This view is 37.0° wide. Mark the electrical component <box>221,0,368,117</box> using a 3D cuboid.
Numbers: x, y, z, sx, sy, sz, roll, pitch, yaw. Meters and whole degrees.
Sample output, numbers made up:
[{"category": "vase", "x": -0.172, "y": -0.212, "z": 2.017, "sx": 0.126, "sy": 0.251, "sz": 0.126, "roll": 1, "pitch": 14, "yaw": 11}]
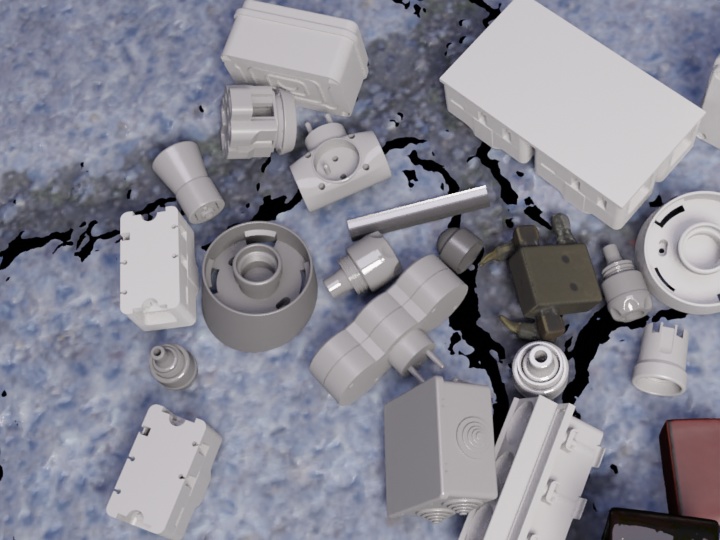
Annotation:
[{"category": "electrical component", "x": -0.055, "y": -0.185, "z": 0.940, "sx": 0.113, "sy": 0.078, "sz": 0.057, "roll": 15, "pitch": 75, "yaw": 14}]

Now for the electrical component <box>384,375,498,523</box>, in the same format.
[{"category": "electrical component", "x": 0.059, "y": 0.133, "z": 0.793, "sx": 0.048, "sy": 0.100, "sz": 0.099, "roll": 9, "pitch": 66, "yaw": -23}]

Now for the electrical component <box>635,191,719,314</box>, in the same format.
[{"category": "electrical component", "x": 0.268, "y": -0.015, "z": 0.847, "sx": 0.099, "sy": 0.064, "sz": 0.099, "roll": -1, "pitch": 83, "yaw": 11}]

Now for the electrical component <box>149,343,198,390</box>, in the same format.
[{"category": "electrical component", "x": -0.154, "y": 0.075, "z": 0.866, "sx": 0.035, "sy": 0.061, "sz": 0.035, "roll": -3, "pitch": 69, "yaw": 8}]

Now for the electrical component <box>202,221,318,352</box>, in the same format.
[{"category": "electrical component", "x": -0.084, "y": 0.011, "z": 0.891, "sx": 0.099, "sy": 0.064, "sz": 0.099, "roll": 1, "pitch": 59, "yaw": -1}]

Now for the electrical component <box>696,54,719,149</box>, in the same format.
[{"category": "electrical component", "x": 0.329, "y": -0.128, "z": 0.843, "sx": 0.109, "sy": 0.108, "sz": 0.056, "roll": 32, "pitch": 75, "yaw": 18}]

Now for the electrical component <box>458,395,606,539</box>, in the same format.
[{"category": "electrical component", "x": 0.126, "y": 0.161, "z": 0.785, "sx": 0.063, "sy": 0.079, "sz": 0.121, "roll": 28, "pitch": 74, "yaw": -11}]

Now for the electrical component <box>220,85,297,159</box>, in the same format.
[{"category": "electrical component", "x": -0.087, "y": -0.128, "z": 0.929, "sx": 0.057, "sy": 0.078, "sz": 0.058, "roll": -3, "pitch": 68, "yaw": -15}]

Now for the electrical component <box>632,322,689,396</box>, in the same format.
[{"category": "electrical component", "x": 0.231, "y": 0.068, "z": 0.822, "sx": 0.040, "sy": 0.040, "sz": 0.046, "roll": 10, "pitch": 66, "yaw": 12}]

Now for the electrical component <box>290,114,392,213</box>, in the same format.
[{"category": "electrical component", "x": -0.023, "y": -0.099, "z": 0.921, "sx": 0.077, "sy": 0.044, "sz": 0.079, "roll": -24, "pitch": 67, "yaw": -1}]

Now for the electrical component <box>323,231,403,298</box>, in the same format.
[{"category": "electrical component", "x": 0.000, "y": 0.000, "z": 0.880, "sx": 0.062, "sy": 0.043, "sz": 0.043, "roll": -32, "pitch": 68, "yaw": -2}]

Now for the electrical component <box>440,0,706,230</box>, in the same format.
[{"category": "electrical component", "x": 0.173, "y": -0.130, "z": 0.894, "sx": 0.186, "sy": 0.060, "sz": 0.105, "roll": 39, "pitch": 80, "yaw": 20}]

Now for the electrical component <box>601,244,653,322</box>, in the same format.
[{"category": "electrical component", "x": 0.207, "y": 0.009, "z": 0.850, "sx": 0.035, "sy": 0.035, "sz": 0.061, "roll": -15, "pitch": 65, "yaw": 3}]

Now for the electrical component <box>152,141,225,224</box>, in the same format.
[{"category": "electrical component", "x": -0.146, "y": -0.073, "z": 0.932, "sx": 0.044, "sy": 0.044, "sz": 0.065, "roll": -31, "pitch": 73, "yaw": -3}]

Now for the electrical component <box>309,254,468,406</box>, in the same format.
[{"category": "electrical component", "x": 0.034, "y": 0.058, "z": 0.848, "sx": 0.138, "sy": 0.052, "sz": 0.073, "roll": -42, "pitch": 69, "yaw": -8}]

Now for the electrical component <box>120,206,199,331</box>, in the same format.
[{"category": "electrical component", "x": -0.167, "y": 0.001, "z": 0.899, "sx": 0.050, "sy": 0.055, "sz": 0.089, "roll": -7, "pitch": 69, "yaw": 6}]

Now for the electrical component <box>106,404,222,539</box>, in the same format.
[{"category": "electrical component", "x": -0.150, "y": 0.159, "z": 0.836, "sx": 0.050, "sy": 0.055, "sz": 0.089, "roll": 17, "pitch": 73, "yaw": 14}]

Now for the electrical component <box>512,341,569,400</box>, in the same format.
[{"category": "electrical component", "x": 0.138, "y": 0.074, "z": 0.820, "sx": 0.043, "sy": 0.062, "sz": 0.043, "roll": -3, "pitch": 69, "yaw": 8}]
